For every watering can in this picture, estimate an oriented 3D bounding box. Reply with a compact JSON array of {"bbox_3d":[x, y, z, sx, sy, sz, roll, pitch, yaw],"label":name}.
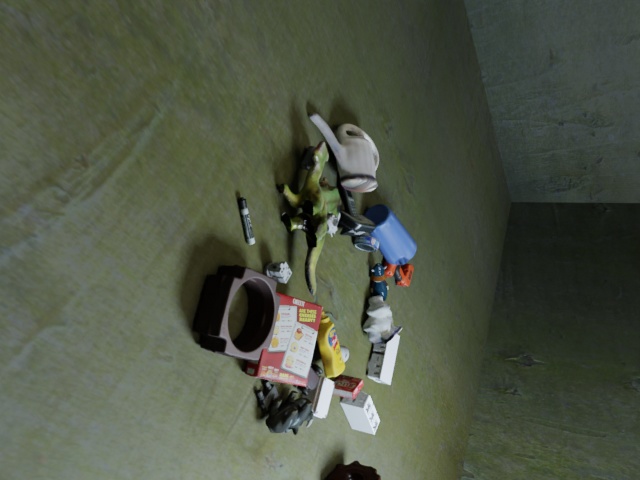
[{"bbox_3d":[0.086,-0.267,1.619,0.103,0.227,0.347,-17,-16,37],"label":"watering can"}]

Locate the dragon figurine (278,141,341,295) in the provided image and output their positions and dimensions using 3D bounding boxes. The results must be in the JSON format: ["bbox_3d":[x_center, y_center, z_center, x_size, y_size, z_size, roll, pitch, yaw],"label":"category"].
[{"bbox_3d":[0.004,-0.074,1.468,0.122,0.404,0.246,6,22,33],"label":"dragon figurine"}]

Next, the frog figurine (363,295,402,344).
[{"bbox_3d":[0.208,0.289,1.868,0.139,0.160,0.120,-29,-8,-30],"label":"frog figurine"}]
